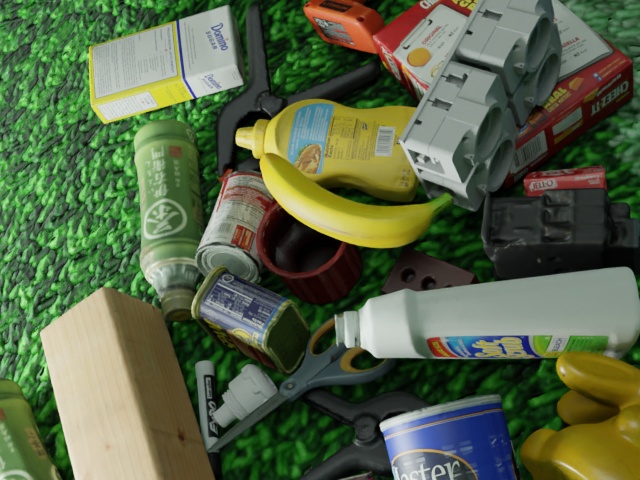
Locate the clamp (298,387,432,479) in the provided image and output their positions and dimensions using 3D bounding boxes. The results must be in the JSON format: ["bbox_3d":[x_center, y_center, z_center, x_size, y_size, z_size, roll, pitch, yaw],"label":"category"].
[{"bbox_3d":[0.038,0.168,0.966,0.171,0.039,0.120,-13,64,7],"label":"clamp"}]

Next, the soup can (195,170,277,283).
[{"bbox_3d":[-0.079,-0.011,1.067,0.069,0.068,0.102,1,49,18],"label":"soup can"}]

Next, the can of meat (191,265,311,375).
[{"bbox_3d":[-0.062,0.078,1.009,0.084,0.102,0.057,23,71,24],"label":"can of meat"}]

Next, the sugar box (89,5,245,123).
[{"bbox_3d":[-0.177,-0.202,1.228,0.176,0.048,0.093,-13,60,7],"label":"sugar box"}]

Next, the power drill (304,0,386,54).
[{"bbox_3d":[0.085,-0.292,1.168,0.185,0.057,0.187,23,69,45],"label":"power drill"}]

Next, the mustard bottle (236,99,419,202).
[{"bbox_3d":[0.008,-0.096,1.087,0.192,0.058,0.096,7,71,10],"label":"mustard bottle"}]

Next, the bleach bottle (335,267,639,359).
[{"bbox_3d":[0.139,0.071,0.917,0.251,0.102,0.068,-4,67,1],"label":"bleach bottle"}]

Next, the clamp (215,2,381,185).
[{"bbox_3d":[-0.057,-0.151,1.155,0.165,0.036,0.210,35,80,13],"label":"clamp"}]

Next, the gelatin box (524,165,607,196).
[{"bbox_3d":[0.229,-0.051,0.993,0.073,0.089,0.030,-5,96,15],"label":"gelatin box"}]

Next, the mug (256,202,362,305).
[{"bbox_3d":[-0.007,0.001,1.043,0.093,0.081,0.117,-11,61,11],"label":"mug"}]

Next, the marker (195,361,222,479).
[{"bbox_3d":[-0.106,0.174,1.019,0.020,0.020,0.121,-13,60,10],"label":"marker"}]

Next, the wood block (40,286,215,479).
[{"bbox_3d":[-0.180,0.159,0.997,0.090,0.090,0.206,-34,56,17],"label":"wood block"}]

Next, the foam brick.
[{"bbox_3d":[0.106,0.050,0.999,0.078,0.051,0.053,22,71,26],"label":"foam brick"}]

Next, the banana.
[{"bbox_3d":[0.020,-0.032,0.984,0.198,0.037,0.069,16,51,23],"label":"banana"}]

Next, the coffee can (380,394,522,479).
[{"bbox_3d":[0.114,0.205,0.863,0.103,0.102,0.140,-16,75,9],"label":"coffee can"}]

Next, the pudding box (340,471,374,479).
[{"bbox_3d":[0.002,0.256,0.912,0.113,0.039,0.090,-17,83,7],"label":"pudding box"}]

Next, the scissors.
[{"bbox_3d":[-0.006,0.137,0.966,0.096,0.016,0.201,16,47,32],"label":"scissors"}]

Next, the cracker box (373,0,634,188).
[{"bbox_3d":[0.184,-0.177,1.085,0.164,0.072,0.214,-37,57,-4],"label":"cracker box"}]
